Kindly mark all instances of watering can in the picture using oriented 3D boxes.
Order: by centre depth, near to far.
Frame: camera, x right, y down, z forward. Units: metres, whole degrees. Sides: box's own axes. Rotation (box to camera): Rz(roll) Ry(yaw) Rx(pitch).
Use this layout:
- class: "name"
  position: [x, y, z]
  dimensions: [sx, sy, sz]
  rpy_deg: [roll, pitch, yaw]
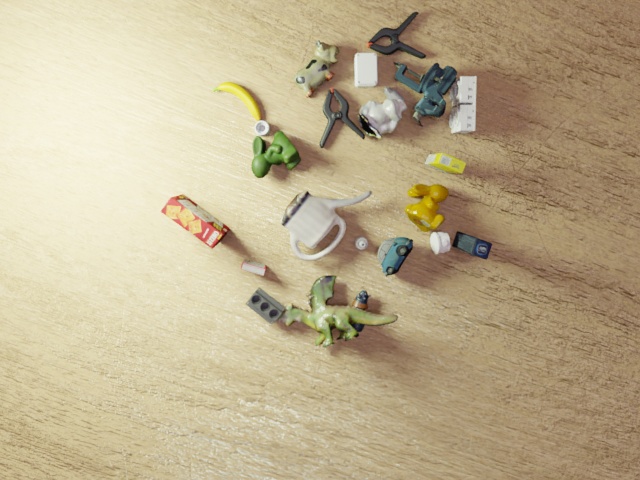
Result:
- class: "watering can"
  position: [0.006, -0.092, 1.827]
  dimensions: [0.224, 0.347, 0.104]
  rpy_deg: [39, 2, -4]

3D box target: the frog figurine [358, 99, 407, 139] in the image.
- class: "frog figurine"
  position: [0.220, -0.443, 1.815]
  dimensions: [0.160, 0.138, 0.121]
  rpy_deg: [-43, -9, -11]

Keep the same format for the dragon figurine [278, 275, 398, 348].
- class: "dragon figurine"
  position: [0.049, 0.243, 1.840]
  dimensions: [0.409, 0.245, 0.121]
  rpy_deg: [-21, -10, 7]
